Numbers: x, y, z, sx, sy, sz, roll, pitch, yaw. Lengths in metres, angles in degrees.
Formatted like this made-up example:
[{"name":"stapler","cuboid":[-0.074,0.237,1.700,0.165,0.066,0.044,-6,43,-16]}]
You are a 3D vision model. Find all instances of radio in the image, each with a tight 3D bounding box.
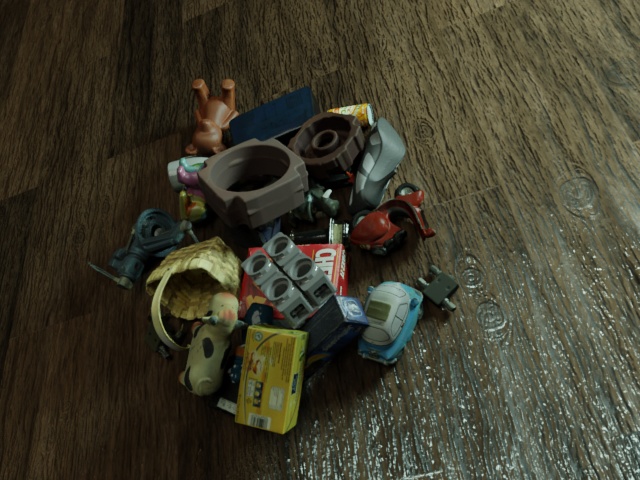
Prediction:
[{"name":"radio","cuboid":[-0.108,-0.280,1.346,0.230,0.073,0.131,-21,56,12]}]

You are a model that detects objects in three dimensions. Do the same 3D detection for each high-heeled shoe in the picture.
[{"name":"high-heeled shoe","cuboid":[0.114,-0.165,1.204,0.145,0.086,0.249,-42,29,33]}]

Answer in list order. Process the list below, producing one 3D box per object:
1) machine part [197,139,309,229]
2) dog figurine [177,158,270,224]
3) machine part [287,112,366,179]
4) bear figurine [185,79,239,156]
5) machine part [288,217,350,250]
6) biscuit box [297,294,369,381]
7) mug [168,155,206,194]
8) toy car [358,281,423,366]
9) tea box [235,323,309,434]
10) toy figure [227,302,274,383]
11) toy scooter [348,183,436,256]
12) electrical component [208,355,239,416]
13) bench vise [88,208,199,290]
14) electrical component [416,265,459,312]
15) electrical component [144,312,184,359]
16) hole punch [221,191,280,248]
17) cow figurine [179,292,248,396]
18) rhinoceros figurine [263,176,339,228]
[{"name":"machine part","cuboid":[-0.142,-0.122,1.146,0.201,0.087,0.201,-30,46,-20]},{"name":"dog figurine","cuboid":[-0.230,-0.134,1.294,0.219,0.191,0.108,-2,19,-5]},{"name":"machine part","cuboid":[0.014,-0.213,1.210,0.179,0.056,0.179,-16,46,17]},{"name":"bear figurine","cuboid":[-0.286,-0.312,1.395,0.120,0.131,0.196,4,47,8]},{"name":"machine part","cuboid":[-0.002,-0.004,1.162,0.139,0.039,0.084,-9,67,16]},{"name":"biscuit box","cuboid":[-0.001,0.183,0.984,0.202,0.059,0.063,-48,48,30]},{"name":"mug","cuboid":[-0.324,-0.177,1.381,0.107,0.080,0.110,-11,42,5]},{"name":"toy car","cuboid":[0.118,0.140,0.987,0.109,0.102,0.161,14,66,30]},{"name":"tea box","cuboid":[-0.084,0.238,0.941,0.098,0.068,0.169,9,87,17]},{"name":"toy figure","cuboid":[-0.128,0.196,1.015,0.058,0.064,0.154,17,74,-8]},{"name":"toy scooter","cuboid":[0.155,-0.028,1.088,0.184,0.075,0.135,-36,56,-5]},{"name":"electrical component","cuboid":[-0.135,0.282,1.039,0.115,0.058,0.134,16,69,27]},{"name":"bench vise","cuboid":[-0.392,0.008,1.257,0.241,0.128,0.224,-14,35,37]},{"name":"electrical component","cuboid":[0.230,0.092,1.015,0.063,0.021,0.094,-43,54,-5]},{"name":"electrical component","cuboid":[-0.344,0.204,1.185,0.102,0.045,0.078,29,104,36]},{"name":"hole punch","cuboid":[-0.146,-0.038,1.197,0.142,0.115,0.092,18,56,26]},{"name":"cow figurine","cuboid":[-0.199,0.192,0.996,0.127,0.085,0.194,9,83,66]},{"name":"rhinoceros figurine","cuboid":[-0.043,-0.090,1.212,0.191,0.073,0.112,24,62,34]}]
